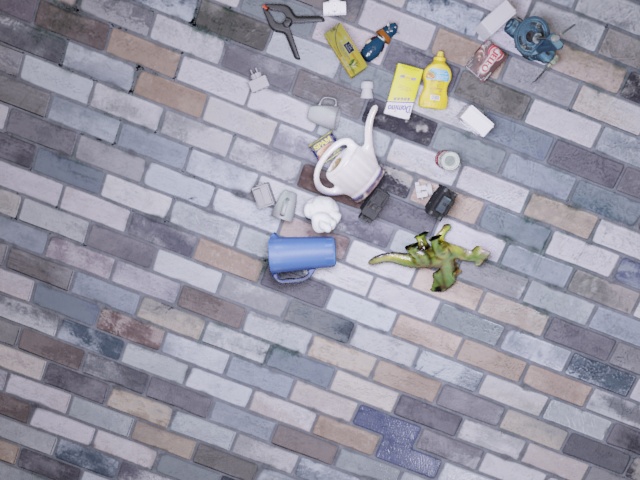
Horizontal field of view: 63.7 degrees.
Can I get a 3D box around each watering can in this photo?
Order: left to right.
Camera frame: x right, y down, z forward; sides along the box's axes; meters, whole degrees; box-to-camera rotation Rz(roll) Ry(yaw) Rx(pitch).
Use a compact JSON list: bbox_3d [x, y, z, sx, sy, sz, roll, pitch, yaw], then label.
[{"bbox_3d":[0.136,-0.275,1.774,0.222,0.106,0.345,38,100,-25],"label":"watering can"}]

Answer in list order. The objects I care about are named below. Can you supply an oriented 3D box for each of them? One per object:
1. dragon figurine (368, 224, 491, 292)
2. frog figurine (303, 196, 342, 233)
[{"bbox_3d":[0.405,0.090,1.862,0.408,0.124,0.240,-22,107,15],"label":"dragon figurine"},{"bbox_3d":[0.005,-0.091,1.808,0.137,0.161,0.122,25,100,-3],"label":"frog figurine"}]
